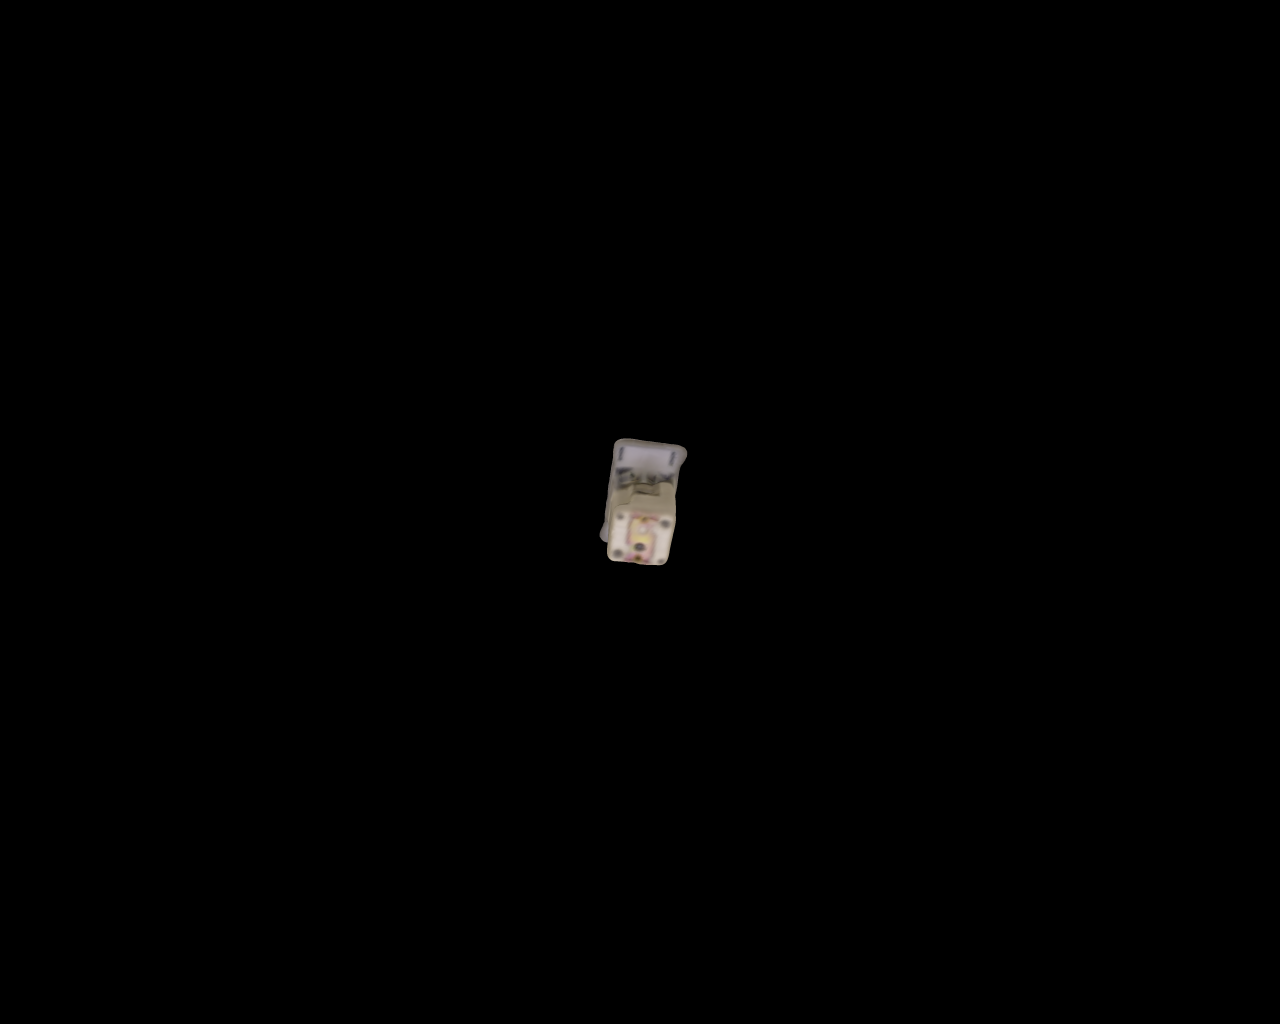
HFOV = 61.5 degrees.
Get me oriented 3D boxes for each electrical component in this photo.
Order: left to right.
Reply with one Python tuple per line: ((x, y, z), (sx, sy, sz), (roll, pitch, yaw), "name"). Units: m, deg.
((0.001, -0.003, 0.650), (0.042, 0.080, 0.064), (5, 40, -4), "electrical component")
